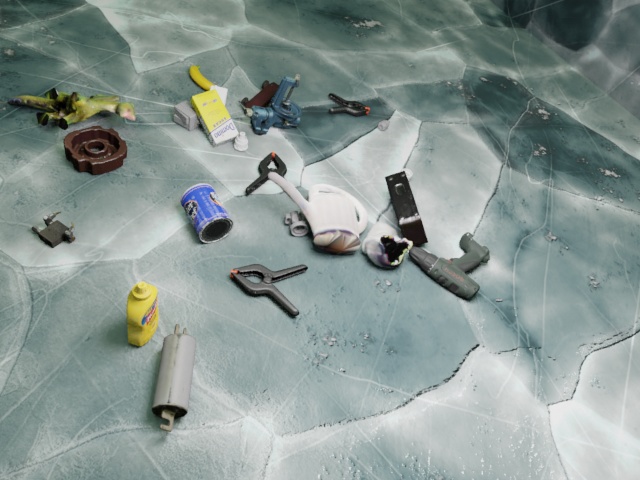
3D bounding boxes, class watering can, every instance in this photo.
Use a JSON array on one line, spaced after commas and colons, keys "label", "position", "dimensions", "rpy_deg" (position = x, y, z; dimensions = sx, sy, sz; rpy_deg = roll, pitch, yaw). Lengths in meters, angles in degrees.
[{"label": "watering can", "position": [0.005, -0.076, 1.509], "dimensions": [0.346, 0.229, 0.102], "rpy_deg": [14, -38, -30]}]

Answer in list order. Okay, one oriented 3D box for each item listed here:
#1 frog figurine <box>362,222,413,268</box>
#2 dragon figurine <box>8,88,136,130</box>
[{"label": "frog figurine", "position": [0.185, 0.012, 1.545], "dimensions": [0.138, 0.121, 0.161], "rpy_deg": [-8, 17, -21]}, {"label": "dragon figurine", "position": [-0.771, -0.437, 1.663], "dimensions": [0.412, 0.120, 0.246], "rpy_deg": [17, 23, 22]}]
